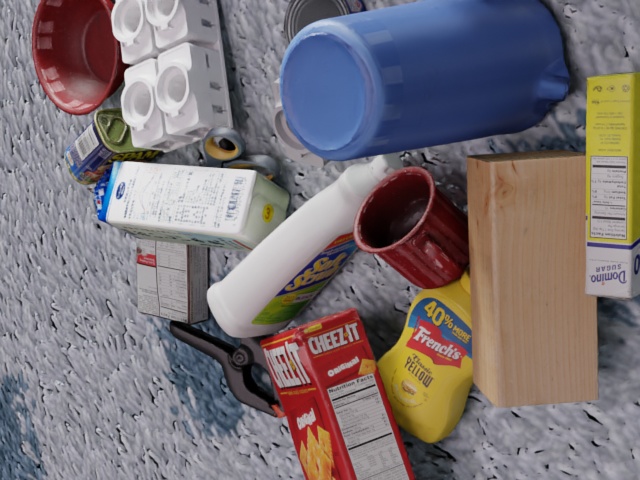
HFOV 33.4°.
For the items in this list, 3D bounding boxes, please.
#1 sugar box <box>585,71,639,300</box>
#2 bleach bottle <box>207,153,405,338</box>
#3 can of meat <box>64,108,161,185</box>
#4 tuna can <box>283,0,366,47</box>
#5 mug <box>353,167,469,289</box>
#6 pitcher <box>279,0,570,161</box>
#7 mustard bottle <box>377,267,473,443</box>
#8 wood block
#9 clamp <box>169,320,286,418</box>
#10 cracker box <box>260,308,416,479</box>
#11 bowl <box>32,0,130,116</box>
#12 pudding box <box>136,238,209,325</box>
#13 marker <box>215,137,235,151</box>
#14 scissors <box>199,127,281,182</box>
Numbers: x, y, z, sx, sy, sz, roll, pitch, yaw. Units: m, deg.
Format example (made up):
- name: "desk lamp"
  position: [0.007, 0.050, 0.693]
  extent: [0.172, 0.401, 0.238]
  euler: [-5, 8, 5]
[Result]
- name: "sugar box"
  position: [0.251, -0.047, 0.861]
  extent: [0.048, 0.093, 0.176]
  euler: [2, 100, 38]
- name: "bleach bottle"
  position: [-0.007, 0.001, 1.075]
  extent: [0.251, 0.102, 0.068]
  euler: [-47, 62, 34]
- name: "can of meat"
  position: [-0.236, -0.109, 1.244]
  extent: [0.084, 0.101, 0.057]
  euler: [-35, 75, 40]
- name: "tuna can"
  position: [0.006, -0.213, 1.069]
  extent: [0.086, 0.033, 0.086]
  euler: [8, 103, 38]
- name: "mug"
  position: [0.095, -0.002, 0.974]
  extent: [0.093, 0.081, 0.117]
  euler: [-48, 34, 6]
- name: "pitcher"
  position: [0.077, -0.140, 0.889]
  extent: [0.149, 0.242, 0.145]
  euler: [-29, 81, 46]
- name: "mustard bottle"
  position: [0.123, 0.095, 1.015]
  extent: [0.096, 0.058, 0.192]
  euler: [43, 122, 28]
- name: "wood block"
  position: [0.180, 0.030, 0.915]
  extent: [0.090, 0.090, 0.206]
  euler: [-4, 98, -5]
- name: "clamp"
  position: [-0.094, 0.129, 1.198]
  extent: [0.120, 0.039, 0.171]
  euler: [-30, 83, 28]
- name: "cracker box"
  position: [0.017, 0.186, 1.066]
  extent: [0.164, 0.072, 0.214]
  euler: [149, 103, -71]
- name: "bowl"
  position: [-0.276, -0.232, 1.283]
  extent: [0.162, 0.055, 0.162]
  euler: [8, 103, 38]
- name: "pudding box"
  position: [-0.174, 0.038, 1.262]
  extent: [0.090, 0.039, 0.113]
  euler: [10, 107, 36]
- name: "marker"
  position: [-0.123, -0.138, 1.198]
  extent: [0.020, 0.020, 0.121]
  euler: [-42, 72, 36]
- name: "scissors"
  position: [-0.132, -0.089, 1.185]
  extent: [0.202, 0.016, 0.096]
  euler: [3, 145, 38]
